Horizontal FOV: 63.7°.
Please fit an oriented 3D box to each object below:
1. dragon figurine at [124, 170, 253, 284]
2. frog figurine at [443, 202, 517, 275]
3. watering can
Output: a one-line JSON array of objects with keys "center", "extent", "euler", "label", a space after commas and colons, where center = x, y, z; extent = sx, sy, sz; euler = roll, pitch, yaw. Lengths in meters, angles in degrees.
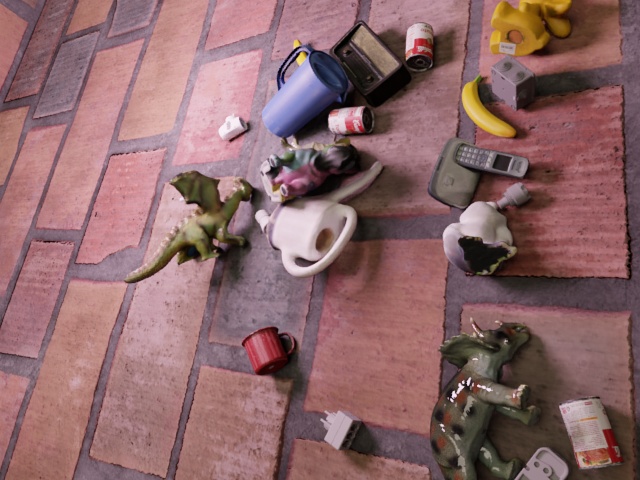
[{"center": [-0.333, -0.060, 1.341], "extent": [0.122, 0.414, 0.240], "euler": [6, 112, 49], "label": "dragon figurine"}, {"center": [0.318, -0.009, 1.046], "extent": [0.137, 0.120, 0.163], "euler": [-2, 32, 8], "label": "frog figurine"}, {"center": [0.004, -0.063, 1.258], "extent": [0.225, 0.102, 0.353], "euler": [14, 63, 38], "label": "watering can"}]
